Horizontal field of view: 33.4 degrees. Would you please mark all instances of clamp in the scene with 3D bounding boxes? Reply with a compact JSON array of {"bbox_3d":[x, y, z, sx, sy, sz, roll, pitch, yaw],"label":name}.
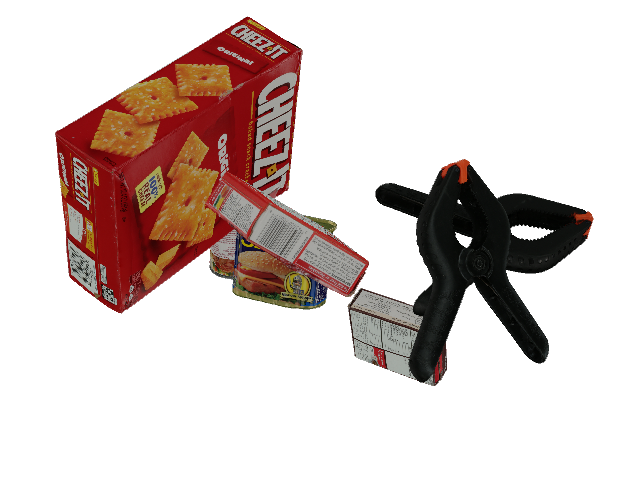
[{"bbox_3d":[0.107,0.027,0.823,0.120,0.171,0.039,-15,-3,-30],"label":"clamp"},{"bbox_3d":[0.165,0.004,1.039,0.210,0.164,0.036,-2,-41,-5],"label":"clamp"}]

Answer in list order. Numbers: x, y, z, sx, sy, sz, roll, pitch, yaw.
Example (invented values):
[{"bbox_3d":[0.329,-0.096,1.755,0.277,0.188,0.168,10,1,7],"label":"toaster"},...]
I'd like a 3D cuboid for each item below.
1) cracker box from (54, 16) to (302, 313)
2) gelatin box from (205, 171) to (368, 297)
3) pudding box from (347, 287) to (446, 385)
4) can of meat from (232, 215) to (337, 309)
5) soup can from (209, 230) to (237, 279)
[{"bbox_3d":[-0.110,-0.061,0.874,0.072,0.164,0.213,34,51,23],"label":"cracker box"},{"bbox_3d":[-0.021,-0.004,0.684,0.089,0.030,0.073,31,3,-33],"label":"gelatin box"},{"bbox_3d":[0.090,0.112,1.244,0.114,0.090,0.039,16,46,26],"label":"pudding box"},{"bbox_3d":[-0.039,0.018,1.080,0.102,0.084,0.057,12,17,22],"label":"can of meat"},{"bbox_3d":[-0.099,-0.014,1.267,0.068,0.102,0.068,1,25,-1],"label":"soup can"}]
